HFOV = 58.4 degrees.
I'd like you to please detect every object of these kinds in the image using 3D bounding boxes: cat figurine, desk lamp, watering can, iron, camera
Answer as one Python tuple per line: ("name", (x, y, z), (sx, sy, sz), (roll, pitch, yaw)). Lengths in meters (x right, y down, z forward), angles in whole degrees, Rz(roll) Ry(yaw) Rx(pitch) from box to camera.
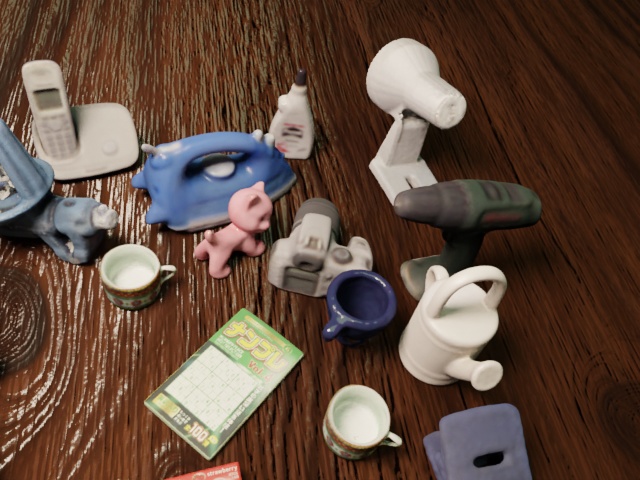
("cat figurine", (-0.115, -0.024, 0.810), (0.067, 0.118, 0.128), (40, 55, 20))
("desk lamp", (0.155, -0.190, 0.937), (0.118, 0.213, 0.203), (-13, 55, -20))
("watering can", (0.175, 0.103, 0.717), (0.101, 0.194, 0.172), (-24, 59, -27))
("iron", (-0.146, -0.112, 0.860), (0.259, 0.141, 0.118), (-17, 57, -23))
("camera", (0.008, 0.003, 0.825), (0.143, 0.101, 0.137), (12, 50, -1))

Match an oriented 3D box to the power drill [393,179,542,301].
("power drill", (0.185, -0.003, 0.796), (0.230, 0.208, 0.075), (-11, 54, -19))

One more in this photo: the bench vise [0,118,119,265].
("bench vise", (-0.366, -0.076, 0.736), (0.207, 0.220, 0.121), (1, 51, -11))

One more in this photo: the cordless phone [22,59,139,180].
("cordless phone", (-0.353, -0.184, 0.848), (0.148, 0.185, 0.094), (-17, 57, -23))

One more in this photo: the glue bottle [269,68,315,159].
("glue bottle", (-0.041, -0.206, 0.936), (0.078, 0.173, 0.037), (2, 51, -9))

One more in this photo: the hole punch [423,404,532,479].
("hole punch", (0.190, 0.253, 0.666), (0.109, 0.091, 0.101), (-6, 53, -16))

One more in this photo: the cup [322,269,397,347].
("cup", (0.040, 0.107, 0.751), (0.091, 0.095, 0.118), (36, 54, 18))
